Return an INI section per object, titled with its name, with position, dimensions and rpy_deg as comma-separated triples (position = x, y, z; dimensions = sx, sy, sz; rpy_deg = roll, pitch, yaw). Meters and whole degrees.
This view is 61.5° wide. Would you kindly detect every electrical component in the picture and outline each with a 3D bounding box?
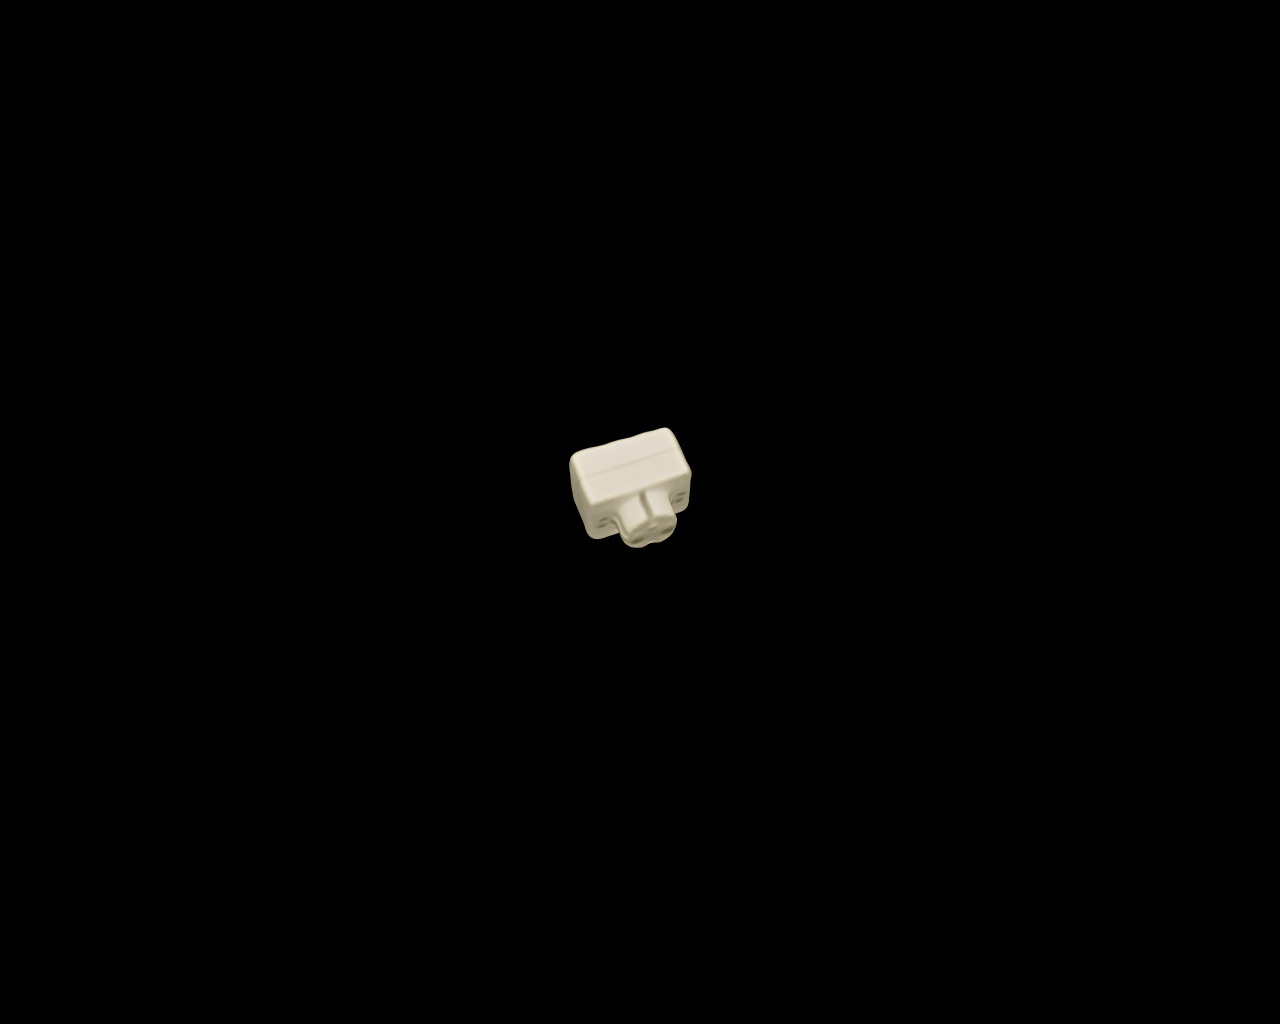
[electrical component]
position = 0.001, -0.003, 0.650
dimensions = 0.066, 0.077, 0.047
rpy_deg = -18, -28, -10
